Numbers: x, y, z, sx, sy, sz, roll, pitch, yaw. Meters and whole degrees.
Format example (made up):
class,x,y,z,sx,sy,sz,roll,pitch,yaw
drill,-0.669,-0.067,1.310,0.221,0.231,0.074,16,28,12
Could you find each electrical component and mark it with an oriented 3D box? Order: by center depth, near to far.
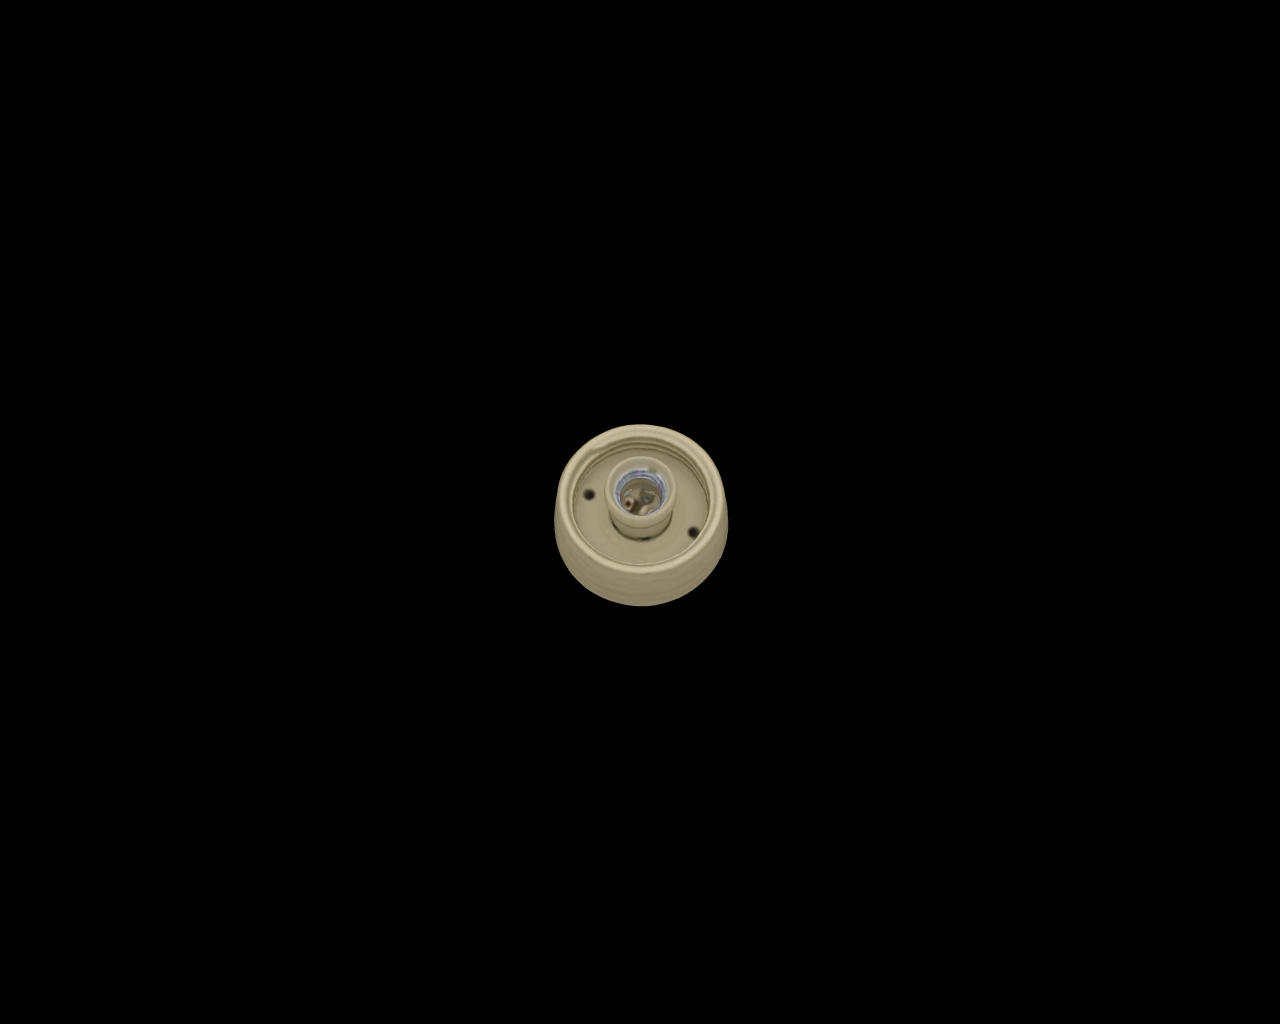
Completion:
class,x,y,z,sx,sy,sz,roll,pitch,yaw
electrical component,0.001,-0.003,0.650,0.108,0.108,0.060,0,-24,0
